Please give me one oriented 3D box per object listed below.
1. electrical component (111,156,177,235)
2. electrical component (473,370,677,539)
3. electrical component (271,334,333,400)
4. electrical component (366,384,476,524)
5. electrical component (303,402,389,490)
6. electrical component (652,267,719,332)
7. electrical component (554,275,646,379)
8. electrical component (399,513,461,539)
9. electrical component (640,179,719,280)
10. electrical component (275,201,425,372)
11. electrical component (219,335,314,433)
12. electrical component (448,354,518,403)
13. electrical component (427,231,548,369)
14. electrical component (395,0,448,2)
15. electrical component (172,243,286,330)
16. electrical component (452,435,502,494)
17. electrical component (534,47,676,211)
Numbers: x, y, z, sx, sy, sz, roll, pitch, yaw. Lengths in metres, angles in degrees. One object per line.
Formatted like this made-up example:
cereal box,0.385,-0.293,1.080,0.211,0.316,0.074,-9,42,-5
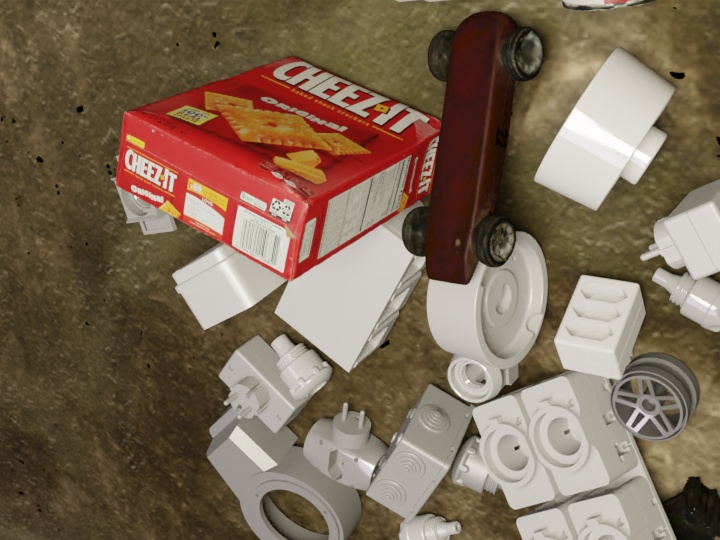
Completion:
electrical component,-0.196,-0.078,1.030,0.042,0.064,0.081,-5,110,35
electrical component,0.174,0.181,0.872,0.105,0.060,0.186,-28,80,43
electrical component,-0.060,0.090,1.033,0.062,0.048,0.048,50,131,12
electrical component,0.053,0.161,0.955,0.048,0.099,0.099,31,128,3
electrical component,-0.010,0.163,1.034,0.077,0.043,0.079,22,123,25
electrical component,0.245,0.018,0.791,0.061,0.035,0.035,32,127,21
electrical component,0.190,0.055,0.833,0.047,0.065,0.076,10,147,31
electrical component,0.069,0.250,1.029,0.061,0.035,0.035,-20,100,37
electrical component,0.234,-0.025,0.757,0.077,0.066,0.047,-26,96,40
electrical component,0.000,0.000,0.934,0.089,0.062,0.150,38,129,14
electrical component,-0.103,0.120,1.056,0.083,0.076,0.047,44,130,9
electrical component,0.105,0.080,0.905,0.048,0.055,0.066,10,118,31
electrical component,0.096,0.020,0.851,0.060,0.108,0.108,9,117,38
electrical component,0.068,-0.225,0.778,0.089,0.056,0.050,4,115,33
electrical component,-0.104,-0.004,0.971,0.078,0.113,0.057,-25,99,40
electrical component,0.116,0.179,0.956,0.062,0.048,0.048,24,124,15
electrical component,0.175,-0.091,0.741,0.060,0.108,0.108,33,128,9
